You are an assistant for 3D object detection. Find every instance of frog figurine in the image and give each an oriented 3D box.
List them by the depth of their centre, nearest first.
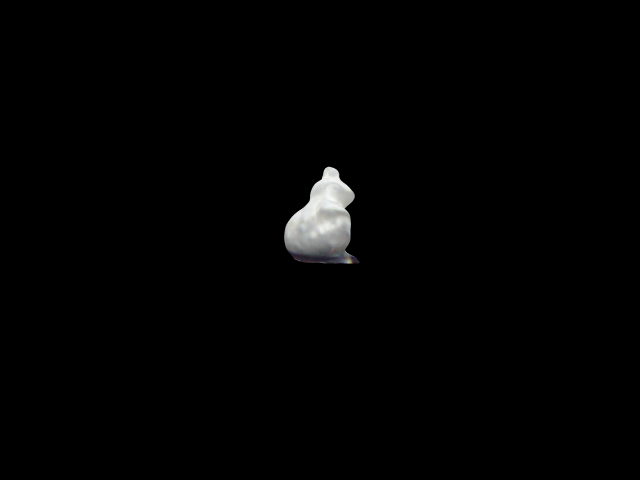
[{"bbox_3d":[0.003,-0.043,0.850,0.123,0.159,0.137,0,1,-17],"label":"frog figurine"}]
